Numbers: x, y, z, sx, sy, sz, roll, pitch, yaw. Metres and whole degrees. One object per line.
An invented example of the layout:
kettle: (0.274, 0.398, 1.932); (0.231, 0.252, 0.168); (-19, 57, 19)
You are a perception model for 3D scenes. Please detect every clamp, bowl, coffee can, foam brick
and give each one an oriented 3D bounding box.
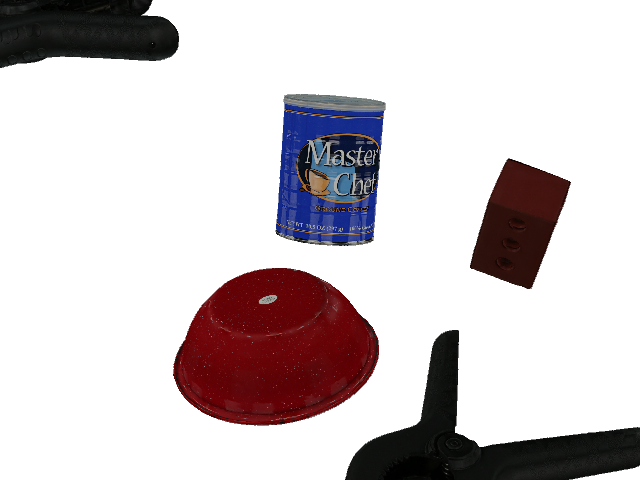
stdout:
clamp: (-0.171, -0.130, 0.641); (0.171, 0.039, 0.120); (-3, 22, -6)
clamp: (0.078, 0.132, 0.663); (0.209, 0.036, 0.165); (-25, 38, -31)
bowl: (-0.037, 0.068, 0.819); (0.162, 0.055, 0.162); (-5, 31, 3)
coffee can: (0.009, -0.074, 1.083); (0.103, 0.140, 0.103); (4, 12, -1)
foam brick: (0.153, -0.012, 0.822); (0.053, 0.078, 0.051); (20, 48, 13)
